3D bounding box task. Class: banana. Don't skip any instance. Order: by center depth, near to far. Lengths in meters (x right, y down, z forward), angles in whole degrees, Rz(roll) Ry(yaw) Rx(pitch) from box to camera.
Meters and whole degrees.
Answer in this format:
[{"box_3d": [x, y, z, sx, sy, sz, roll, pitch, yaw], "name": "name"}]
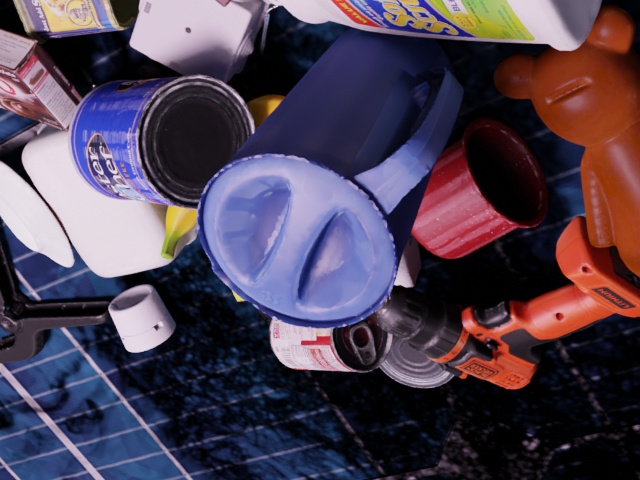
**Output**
[{"box_3d": [-0.081, -0.066, 0.911, 0.037, 0.069, 0.198, 15, 132, -33], "name": "banana"}]

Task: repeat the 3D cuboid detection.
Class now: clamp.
[{"box_3d": [-0.315, 0.080, 1.137, 0.164, 0.036, 0.210, 33, 133, -3], "name": "clamp"}]

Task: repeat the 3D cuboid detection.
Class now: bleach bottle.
[{"box_3d": [0.059, -0.178, 0.739, 0.251, 0.068, 0.102, 7, 154, 42], "name": "bleach bottle"}]

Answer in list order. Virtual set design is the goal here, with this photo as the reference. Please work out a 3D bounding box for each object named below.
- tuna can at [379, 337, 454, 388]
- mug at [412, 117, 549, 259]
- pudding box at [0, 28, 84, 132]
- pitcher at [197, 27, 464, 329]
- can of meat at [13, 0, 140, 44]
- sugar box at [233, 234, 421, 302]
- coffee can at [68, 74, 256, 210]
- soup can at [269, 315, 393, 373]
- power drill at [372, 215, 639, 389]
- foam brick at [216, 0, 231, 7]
[{"box_3d": [0.090, 0.094, 0.978, 0.086, 0.033, 0.086, 12, 129, 15], "name": "tuna can"}, {"box_3d": [0.126, -0.034, 0.840, 0.117, 0.093, 0.082, 14, 148, -37], "name": "mug"}, {"box_3d": [-0.267, -0.143, 0.909, 0.114, 0.039, 0.090, 19, 161, 26], "name": "pudding box"}, {"box_3d": [0.028, -0.064, 0.746, 0.149, 0.242, 0.145, 11, 128, 15], "name": "pitcher"}, {"box_3d": [-0.200, -0.213, 0.854, 0.084, 0.057, 0.102, -2, 125, 21], "name": "can of meat"}, {"box_3d": [-0.006, 0.001, 0.942, 0.176, 0.048, 0.093, -7, 122, 23], "name": "sugar box"}, {"box_3d": [-0.129, -0.079, 0.858, 0.141, 0.102, 0.102, 9, 135, 56], "name": "coffee can"}, {"box_3d": [0.008, 0.084, 0.962, 0.102, 0.068, 0.068, -8, 125, 54], "name": "soup can"}, {"box_3d": [0.159, 0.051, 0.866, 0.184, 0.057, 0.188, 25, 138, -35], "name": "power drill"}, {"box_3d": [-0.064, -0.218, 0.778, 0.051, 0.078, 0.053, 37, 130, -9], "name": "foam brick"}]
